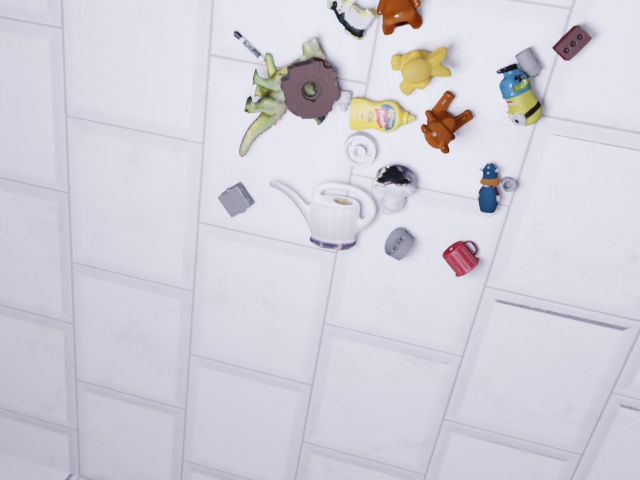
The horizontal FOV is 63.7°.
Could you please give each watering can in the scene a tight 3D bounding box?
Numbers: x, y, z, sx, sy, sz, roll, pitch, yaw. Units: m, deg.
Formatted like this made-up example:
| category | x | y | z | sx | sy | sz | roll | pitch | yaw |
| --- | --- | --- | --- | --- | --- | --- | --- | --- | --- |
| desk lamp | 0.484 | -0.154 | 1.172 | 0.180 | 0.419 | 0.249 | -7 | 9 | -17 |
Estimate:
| category | x | y | z | sx | sy | sz | roll | pitch | yaw |
| --- | --- | --- | --- | --- | --- | --- | --- | --- | --- |
| watering can | 0.005 | -0.083 | 1.655 | 0.348 | 0.106 | 0.220 | 8 | 113 | 8 |

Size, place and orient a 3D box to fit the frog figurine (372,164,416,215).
| category | x | y | z | sx | sy | sz | roll | pitch | yaw |
| --- | --- | --- | --- | --- | --- | --- | --- | --- | --- |
| frog figurine | 0.232 | -0.155 | 1.599 | 0.137 | 0.125 | 0.156 | -12 | 145 | 8 |

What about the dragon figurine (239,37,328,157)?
| category | x | y | z | sx | sy | sz | roll | pitch | yaw |
| --- | --- | --- | --- | --- | --- | --- | --- | --- | --- |
| dragon figurine | -0.092 | -0.414 | 1.556 | 0.242 | 0.124 | 0.403 | 16 | 115 | -3 |
